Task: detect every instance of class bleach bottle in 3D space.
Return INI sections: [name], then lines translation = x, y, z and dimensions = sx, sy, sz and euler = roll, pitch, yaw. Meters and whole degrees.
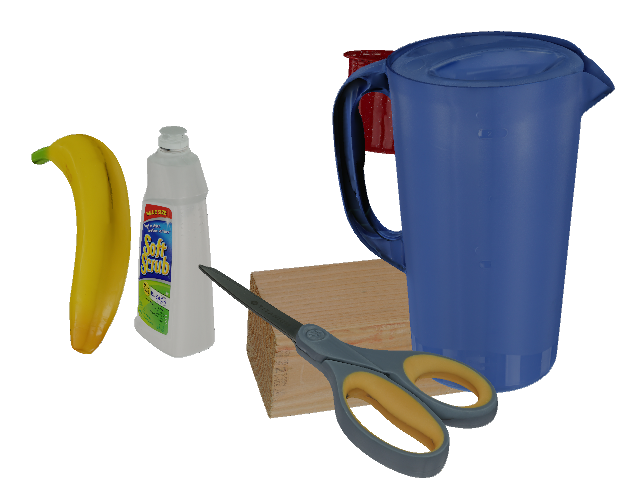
[bleach bottle]
translation = -0.161, -0.003, 1.158
dimensions = 0.067, 0.251, 0.103
euler = -17, 31, -35

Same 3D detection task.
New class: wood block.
[wood block]
translation = 0.048, 0.076, 0.900
dimensions = 0.205, 0.090, 0.091
euler = -5, 35, -16

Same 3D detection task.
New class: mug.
[mug]
translation = 0.076, -0.123, 0.949
dimensions = 0.117, 0.081, 0.093
euler = 1, 16, -7

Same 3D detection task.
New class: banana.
[banana]
translation = -0.160, -0.014, 0.741
dimensions = 0.037, 0.198, 0.070
euler = 19, -55, -37

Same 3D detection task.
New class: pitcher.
[pitcher]
translation = 0.105, -0.019, 0.757
dimensions = 0.144, 0.243, 0.149
euler = -18, 29, -27

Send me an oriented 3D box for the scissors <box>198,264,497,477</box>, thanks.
[scissors]
translation = 0.017, 0.056, 0.583
dimensions = 0.096, 0.016, 0.202
euler = -10, 34, -29
